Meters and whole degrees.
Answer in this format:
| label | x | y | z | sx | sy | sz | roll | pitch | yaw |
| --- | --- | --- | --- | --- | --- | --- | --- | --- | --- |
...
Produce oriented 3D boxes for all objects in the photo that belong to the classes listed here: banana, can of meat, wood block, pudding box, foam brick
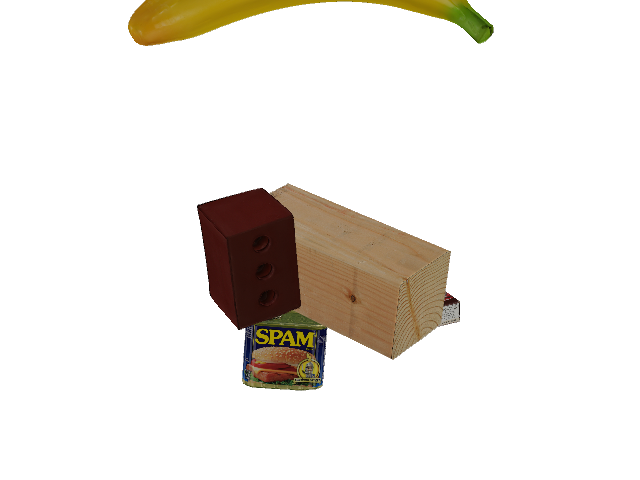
| label | x | y | z | sx | sy | sz | roll | pitch | yaw |
| --- | --- | --- | --- | --- | --- | --- | --- | --- | --- |
| banana | -0.006 | -0.138 | 0.582 | 0.197 | 0.069 | 0.037 | -4 | -42 | -8 |
| can of meat | -0.042 | 0.129 | 1.264 | 0.102 | 0.084 | 0.057 | 4 | 13 | -2 |
| wood block | 0.017 | 0.027 | 1.086 | 0.206 | 0.091 | 0.090 | 24 | 36 | 31 |
| pudding box | 0.135 | 0.099 | 1.562 | 0.113 | 0.039 | 0.090 | -13 | 22 | -20 |
| foam brick | -0.050 | 0.011 | 0.751 | 0.052 | 0.078 | 0.051 | -19 | 33 | -22 |
